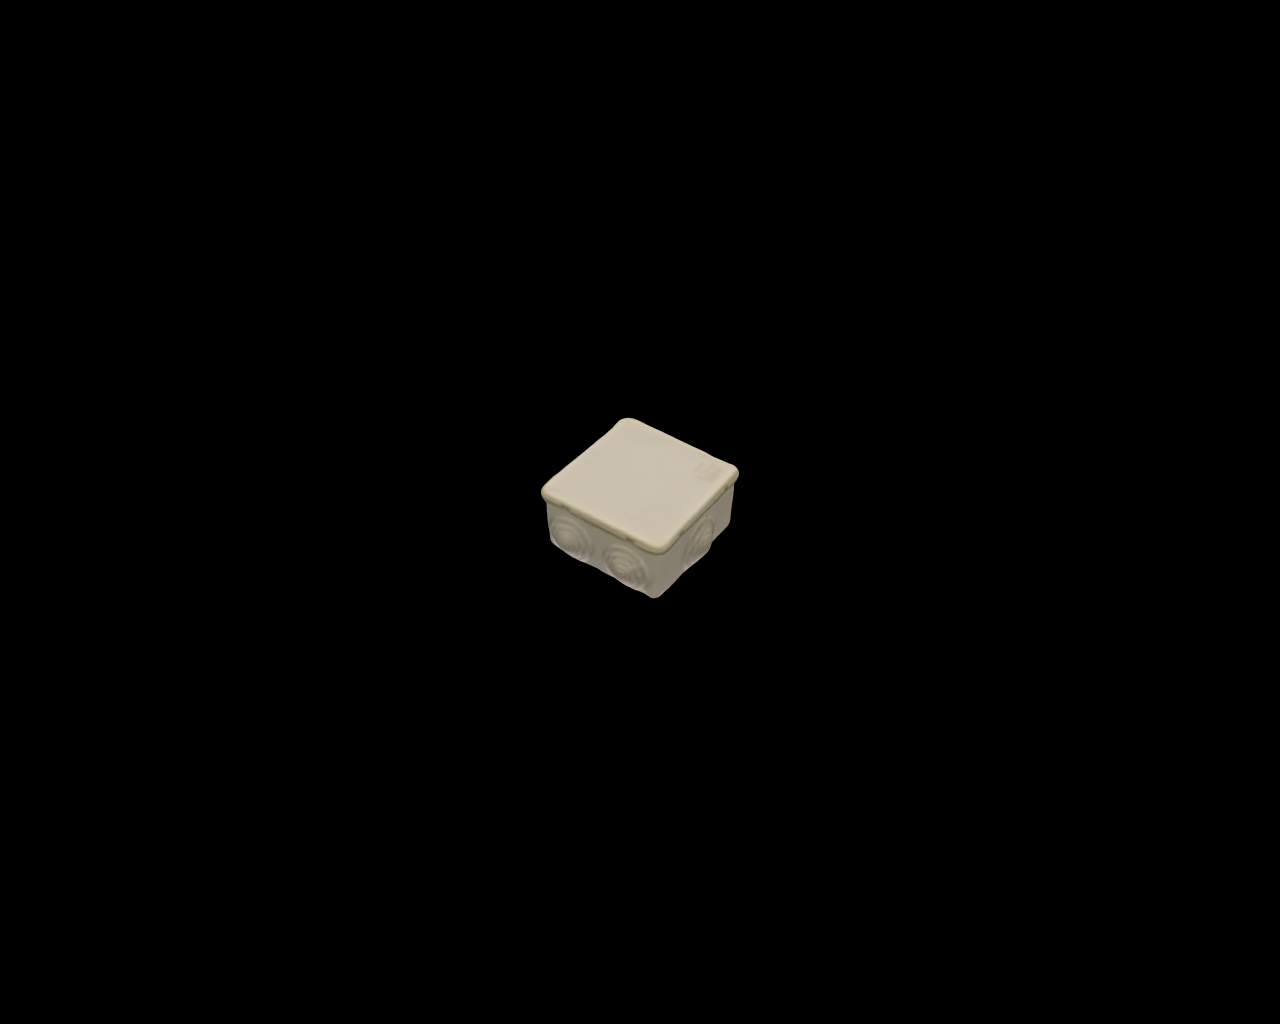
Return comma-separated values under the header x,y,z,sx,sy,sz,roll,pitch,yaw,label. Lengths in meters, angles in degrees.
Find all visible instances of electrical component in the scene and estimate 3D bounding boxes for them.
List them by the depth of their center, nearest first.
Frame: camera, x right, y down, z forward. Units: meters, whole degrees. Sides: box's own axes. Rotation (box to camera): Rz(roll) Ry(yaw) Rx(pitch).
x,y,z,sx,sy,sz,roll,pitch,yaw,label
0.001,-0.003,0.650,0.100,0.048,0.100,27,50,25,electrical component
